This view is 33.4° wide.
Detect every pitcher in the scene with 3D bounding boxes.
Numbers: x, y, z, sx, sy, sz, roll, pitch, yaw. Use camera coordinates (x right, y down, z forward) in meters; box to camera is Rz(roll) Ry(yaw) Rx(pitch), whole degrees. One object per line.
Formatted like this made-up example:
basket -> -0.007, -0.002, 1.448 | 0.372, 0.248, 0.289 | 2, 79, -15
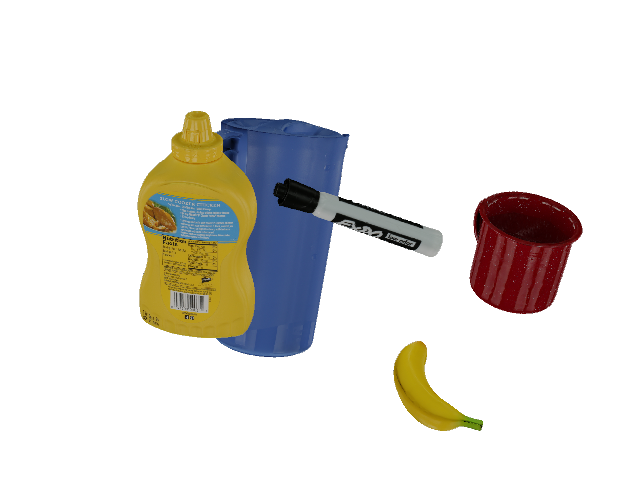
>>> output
pitcher -> -0.057, -0.006, 1.118 | 0.149, 0.243, 0.145 | 7, 12, 2

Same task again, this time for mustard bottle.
mustard bottle -> -0.101, -0.014, 0.874 | 0.096, 0.192, 0.058 | 8, 29, 8

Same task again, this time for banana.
banana -> 0.121, 0.172, 1.251 | 0.069, 0.037, 0.198 | 9, 21, -20

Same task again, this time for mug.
mug -> 0.177, 0.007, 0.985 | 0.093, 0.081, 0.117 | -11, 37, -28

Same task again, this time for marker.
marker -> 0.025, -0.015, 0.706 | 0.121, 0.020, 0.020 | 19, -7, -20
